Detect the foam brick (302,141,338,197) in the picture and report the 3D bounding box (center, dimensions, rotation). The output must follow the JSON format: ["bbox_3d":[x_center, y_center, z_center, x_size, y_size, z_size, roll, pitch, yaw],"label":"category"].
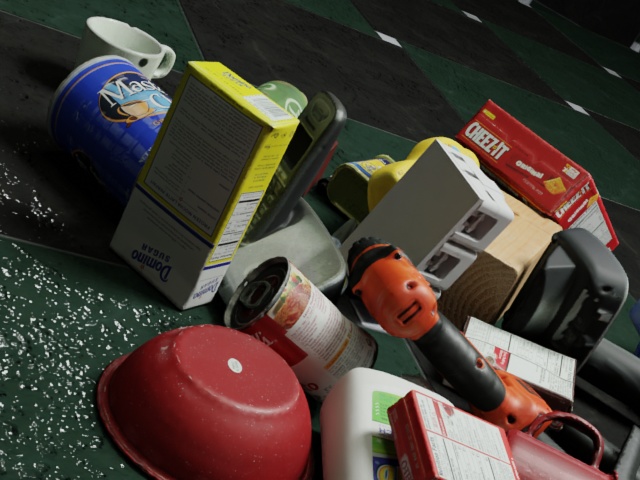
[{"bbox_3d":[-0.021,-0.091,1.183,0.051,0.053,0.078,29,23,4],"label":"foam brick"}]

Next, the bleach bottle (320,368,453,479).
[{"bbox_3d":[0.054,0.189,0.679,0.102,0.068,0.251,25,26,-17],"label":"bleach bottle"}]

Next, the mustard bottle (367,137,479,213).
[{"bbox_3d":[0.121,-0.056,1.128,0.191,0.058,0.096,-36,109,-51],"label":"mustard bottle"}]

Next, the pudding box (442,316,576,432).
[{"bbox_3d":[0.173,0.119,0.966,0.113,0.039,0.090,24,22,7],"label":"pudding box"}]

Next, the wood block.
[{"bbox_3d":[0.176,0.021,1.122,0.091,0.090,0.205,33,24,15],"label":"wood block"}]

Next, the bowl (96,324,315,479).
[{"bbox_3d":[-0.066,0.107,0.724,0.162,0.055,0.162,23,23,-11],"label":"bowl"}]

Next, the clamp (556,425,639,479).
[{"bbox_3d":[0.310,0.227,0.903,0.164,0.036,0.210,8,29,-22],"label":"clamp"}]

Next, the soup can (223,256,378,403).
[{"bbox_3d":[-0.013,0.069,0.804,0.102,0.068,0.068,42,17,-24],"label":"soup can"}]

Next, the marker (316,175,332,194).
[{"bbox_3d":[0.027,-0.071,1.238,0.020,0.020,0.121,34,24,14],"label":"marker"}]

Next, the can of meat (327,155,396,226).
[{"bbox_3d":[0.068,-0.046,1.181,0.102,0.057,0.083,41,28,21],"label":"can of meat"}]

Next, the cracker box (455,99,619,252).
[{"bbox_3d":[0.266,-0.058,1.305,0.164,0.072,0.213,43,0,33],"label":"cracker box"}]

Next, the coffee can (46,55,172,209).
[{"bbox_3d":[-0.162,-0.086,0.955,0.140,0.103,0.102,41,26,28],"label":"coffee can"}]

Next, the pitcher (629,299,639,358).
[{"bbox_3d":[0.432,0.132,1.128,0.145,0.149,0.242,-4,-5,40],"label":"pitcher"}]

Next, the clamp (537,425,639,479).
[{"bbox_3d":[0.210,0.199,0.844,0.120,0.039,0.171,8,32,1],"label":"clamp"}]

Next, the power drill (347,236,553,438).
[{"bbox_3d":[0.096,0.080,0.864,0.187,0.057,0.184,45,5,-14],"label":"power drill"}]

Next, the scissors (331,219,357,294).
[{"bbox_3d":[-0.007,0.001,1.054,0.096,0.016,0.201,26,23,-9],"label":"scissors"}]

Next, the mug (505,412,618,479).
[{"bbox_3d":[0.159,0.177,0.759,0.081,0.117,0.093,27,-14,9],"label":"mug"}]

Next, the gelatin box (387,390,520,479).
[{"bbox_3d":[0.089,0.145,0.690,0.089,0.030,0.073,26,31,-28],"label":"gelatin box"}]

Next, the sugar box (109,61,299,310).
[{"bbox_3d":[-0.094,-0.042,0.845,0.093,0.176,0.048,39,28,22],"label":"sugar box"}]
